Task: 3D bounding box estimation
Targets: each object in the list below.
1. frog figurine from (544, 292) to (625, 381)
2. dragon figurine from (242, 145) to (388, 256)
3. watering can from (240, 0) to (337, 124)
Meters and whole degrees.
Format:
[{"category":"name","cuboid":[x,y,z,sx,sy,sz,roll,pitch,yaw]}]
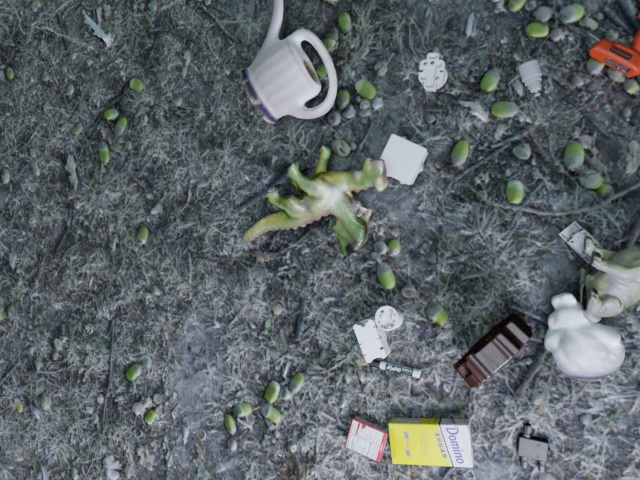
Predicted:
[{"category":"frog figurine","cuboid":[0.513,0.186,1.011,0.136,0.124,0.158,-9,100,39]},{"category":"dragon figurine","cuboid":[0.004,-0.061,1.211,0.244,0.124,0.403,45,118,7]},{"category":"watering can","cuboid":[-0.097,-0.431,1.239,0.222,0.104,0.350,-30,81,18]}]
